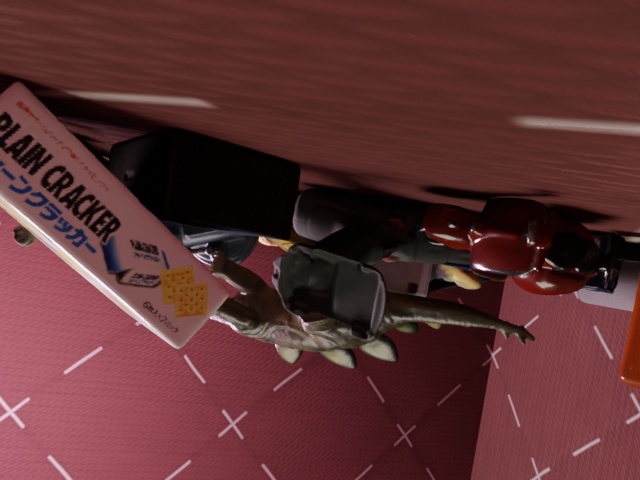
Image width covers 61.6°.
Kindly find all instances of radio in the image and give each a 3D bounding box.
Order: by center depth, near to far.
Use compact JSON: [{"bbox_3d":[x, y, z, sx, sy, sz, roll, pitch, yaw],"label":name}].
[{"bbox_3d":[-0.126,-0.051,0.535,0.131,0.073,0.230,11,180,-34],"label":"radio"}]

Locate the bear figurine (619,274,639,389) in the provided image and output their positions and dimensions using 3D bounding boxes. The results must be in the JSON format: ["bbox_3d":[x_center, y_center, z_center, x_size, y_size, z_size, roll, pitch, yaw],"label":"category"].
[{"bbox_3d":[0.317,0.054,0.375,0.196,0.132,0.120,18,162,-26],"label":"bear figurine"}]

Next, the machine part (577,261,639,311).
[{"bbox_3d":[0.385,0.048,0.597,0.243,0.079,0.079,10,178,44],"label":"machine part"}]

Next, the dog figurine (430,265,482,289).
[{"bbox_3d":[0.190,0.034,0.993,0.219,0.108,0.191,4,174,38],"label":"dog figurine"}]

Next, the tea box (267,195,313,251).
[{"bbox_3d":[-0.002,-0.002,0.764,0.098,0.068,0.169,18,169,26],"label":"tea box"}]

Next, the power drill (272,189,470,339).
[{"bbox_3d":[0.062,0.011,0.550,0.232,0.085,0.207,17,-147,18],"label":"power drill"}]

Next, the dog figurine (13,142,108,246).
[{"bbox_3d":[-0.277,-0.071,0.635,0.191,0.121,0.172,-16,-166,46],"label":"dog figurine"}]

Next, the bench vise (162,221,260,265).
[{"bbox_3d":[-0.175,-0.011,0.789,0.224,0.129,0.240,-22,175,12],"label":"bench vise"}]

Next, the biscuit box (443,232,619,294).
[{"bbox_3d":[0.240,0.015,0.641,0.203,0.062,0.059,8,177,45],"label":"biscuit box"}]

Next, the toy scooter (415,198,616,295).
[{"bbox_3d":[0.182,0.005,0.464,0.184,0.075,0.135,15,177,-15],"label":"toy scooter"}]

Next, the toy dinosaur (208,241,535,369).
[{"bbox_3d":[0.016,0.092,0.687,0.472,0.105,0.198,0,149,28],"label":"toy dinosaur"}]

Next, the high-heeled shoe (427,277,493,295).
[{"bbox_3d":[0.262,0.093,1.095,0.145,0.249,0.086,36,158,40],"label":"high-heeled shoe"}]

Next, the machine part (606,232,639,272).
[{"bbox_3d":[0.351,0.019,0.511,0.139,0.039,0.084,8,-177,32],"label":"machine part"}]
